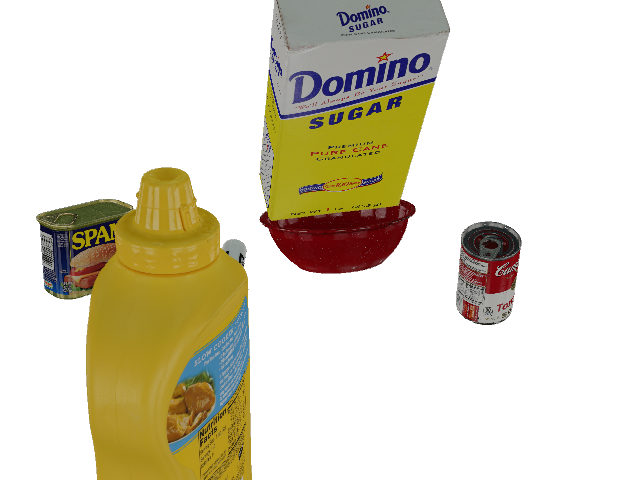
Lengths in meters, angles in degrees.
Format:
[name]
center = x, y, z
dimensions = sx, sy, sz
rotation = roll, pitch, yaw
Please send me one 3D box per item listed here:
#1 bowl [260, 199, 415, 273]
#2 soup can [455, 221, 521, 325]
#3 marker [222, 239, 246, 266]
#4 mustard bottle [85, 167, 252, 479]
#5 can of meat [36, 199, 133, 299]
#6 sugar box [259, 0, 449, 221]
[bowl]
center = 0.020, -0.004, 1.104
dimensions = 0.162, 0.055, 0.162
rotation = -4, 14, 1
[soup can]
center = 0.192, 0.039, 1.229
dimensions = 0.068, 0.102, 0.068
rotation = -1, 38, 0
[marker]
center = -0.069, 0.040, 0.790
dimensions = 0.020, 0.020, 0.121
rotation = 0, 35, 2
[mustard bottle]
center = -0.061, 0.061, 0.448
dimensions = 0.058, 0.192, 0.096
rotation = 12, 28, 18
[can of meat]
center = -0.250, 0.009, 1.147
dimensions = 0.058, 0.084, 0.101
rotation = 19, 26, 40
[sugar box]
center = 0.015, -0.078, 0.647
dimensions = 0.093, 0.048, 0.176
rotation = -8, -27, -10
